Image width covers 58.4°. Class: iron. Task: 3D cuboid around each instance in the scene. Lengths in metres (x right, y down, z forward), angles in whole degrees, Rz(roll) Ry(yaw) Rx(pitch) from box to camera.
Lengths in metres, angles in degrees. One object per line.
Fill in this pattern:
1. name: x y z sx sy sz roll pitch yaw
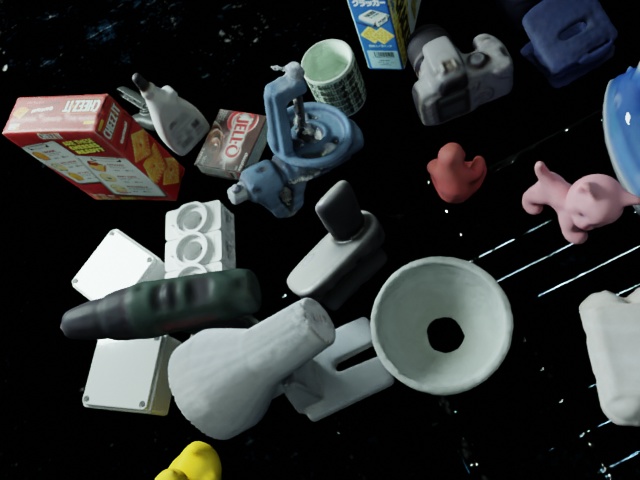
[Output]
1. iron: 0.417 -0.134 0.684 0.118 0.142 0.258 -21 63 8

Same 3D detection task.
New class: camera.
1. camera: 0.190 -0.262 0.834 0.143 0.101 0.136 -22 63 7

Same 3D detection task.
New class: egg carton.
1. egg carton: 0.353 0.126 0.631 0.107 0.069 0.150 -9 65 14

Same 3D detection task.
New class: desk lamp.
1. desk lamp: -0.039 0.144 0.666 0.203 0.214 0.117 -27 62 5

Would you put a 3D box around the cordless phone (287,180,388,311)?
1. cordless phone: 0.007 0.003 0.729 0.094 0.185 0.148 39 83 28

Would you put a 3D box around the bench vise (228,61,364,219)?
1. bench vise: -0.040 -0.126 0.780 0.121 0.220 0.207 31 80 27

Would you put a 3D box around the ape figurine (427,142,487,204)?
1. ape figurine: 0.181 -0.097 0.770 0.077 0.092 0.076 17 74 24

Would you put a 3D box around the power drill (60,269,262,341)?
1. power drill: -0.169 0.105 0.726 0.229 0.209 0.075 -18 63 10

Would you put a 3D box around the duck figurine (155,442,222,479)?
1. duck figurine: -0.172 0.303 0.711 0.077 0.086 0.104 13 72 22

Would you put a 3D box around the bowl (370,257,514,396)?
1. bowl: 0.149 0.109 0.700 0.167 0.075 0.167 -7 66 15

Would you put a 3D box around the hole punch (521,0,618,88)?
1. hole punch: 0.350 -0.287 0.800 0.108 0.091 0.101 -31 62 3

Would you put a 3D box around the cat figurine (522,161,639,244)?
1. cat figurine: 0.313 -0.054 0.695 0.067 0.118 0.127 -47 62 -5

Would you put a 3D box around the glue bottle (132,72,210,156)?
1. glue bottle: -0.242 -0.206 0.906 0.078 0.173 0.037 -47 62 -6

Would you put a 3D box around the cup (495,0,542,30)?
1. cup: 0.294 -0.371 0.852 0.091 0.095 0.117 -21 63 8
